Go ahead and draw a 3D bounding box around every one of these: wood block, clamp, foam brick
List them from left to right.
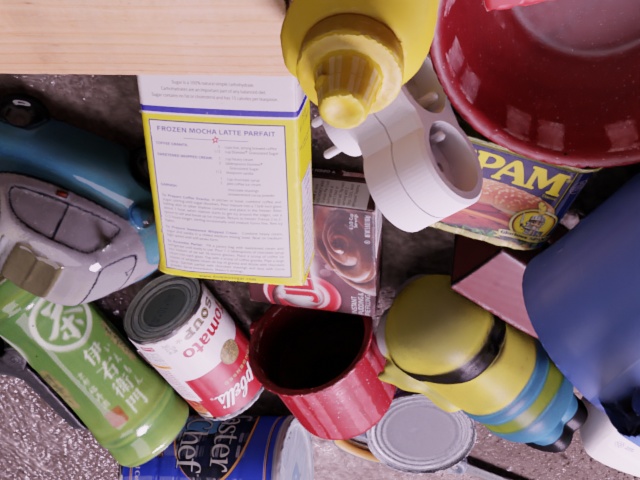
[{"bbox_3d":[-0.239,0.094,0.864,0.171,0.039,0.120,20,120,-5],"label":"clamp"},{"bbox_3d":[-0.112,-0.137,0.510,0.206,0.091,0.090,1,160,5],"label":"wood block"},{"bbox_3d":[0.130,0.017,0.684,0.078,0.053,0.051,30,136,-20],"label":"foam brick"}]

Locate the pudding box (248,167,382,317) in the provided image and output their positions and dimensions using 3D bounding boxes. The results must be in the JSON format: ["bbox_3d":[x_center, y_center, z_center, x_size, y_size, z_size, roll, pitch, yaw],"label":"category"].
[{"bbox_3d":[-0.005,0.001,0.707,0.090,0.039,0.113,6,138,8],"label":"pudding box"}]

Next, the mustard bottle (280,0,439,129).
[{"bbox_3d":[0.020,-0.116,0.451,0.058,0.191,0.096,22,137,-14],"label":"mustard bottle"}]

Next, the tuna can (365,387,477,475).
[{"bbox_3d":[0.079,0.142,0.837,0.086,0.033,0.086,1,124,2],"label":"tuna can"}]

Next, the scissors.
[{"bbox_3d":[0.111,0.177,0.898,0.201,0.016,0.096,12,139,-1],"label":"scissors"}]

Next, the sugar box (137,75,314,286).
[{"bbox_3d":[-0.052,-0.060,0.614,0.093,0.048,0.176,5,120,8],"label":"sugar box"}]

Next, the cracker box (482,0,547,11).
[{"bbox_3d":[0.066,-0.213,0.353,0.072,0.164,0.213,-7,136,17],"label":"cracker box"}]

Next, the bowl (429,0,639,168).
[{"bbox_3d":[0.136,-0.114,0.526,0.162,0.055,0.162,7,134,8],"label":"bowl"}]

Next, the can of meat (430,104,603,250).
[{"bbox_3d":[0.102,-0.045,0.619,0.102,0.057,0.084,16,141,-4],"label":"can of meat"}]

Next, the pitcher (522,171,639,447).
[{"bbox_3d":[0.230,-0.003,0.555,0.144,0.149,0.243,-4,145,-43],"label":"pitcher"}]

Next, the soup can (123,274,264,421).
[{"bbox_3d":[-0.091,0.079,0.795,0.069,0.068,0.102,-12,133,25],"label":"soup can"}]

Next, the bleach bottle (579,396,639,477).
[{"bbox_3d":[0.273,0.072,0.707,0.102,0.068,0.251,17,137,-10],"label":"bleach bottle"}]

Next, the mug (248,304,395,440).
[{"bbox_3d":[-0.003,0.089,0.780,0.117,0.093,0.081,18,153,35],"label":"mug"}]

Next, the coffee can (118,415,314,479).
[{"bbox_3d":[-0.085,0.199,0.904,0.140,0.102,0.103,-2,137,15],"label":"coffee can"}]
